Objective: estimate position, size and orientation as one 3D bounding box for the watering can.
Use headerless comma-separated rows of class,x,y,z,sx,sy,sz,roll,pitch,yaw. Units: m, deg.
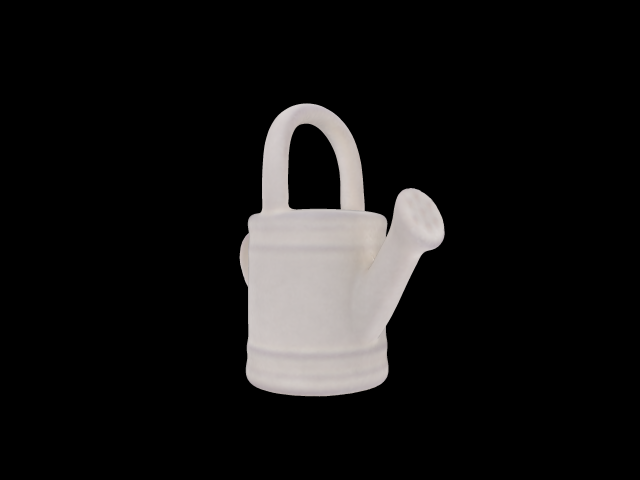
watering can,0.005,0.001,0.402,0.172,0.194,0.101,0,0,23
